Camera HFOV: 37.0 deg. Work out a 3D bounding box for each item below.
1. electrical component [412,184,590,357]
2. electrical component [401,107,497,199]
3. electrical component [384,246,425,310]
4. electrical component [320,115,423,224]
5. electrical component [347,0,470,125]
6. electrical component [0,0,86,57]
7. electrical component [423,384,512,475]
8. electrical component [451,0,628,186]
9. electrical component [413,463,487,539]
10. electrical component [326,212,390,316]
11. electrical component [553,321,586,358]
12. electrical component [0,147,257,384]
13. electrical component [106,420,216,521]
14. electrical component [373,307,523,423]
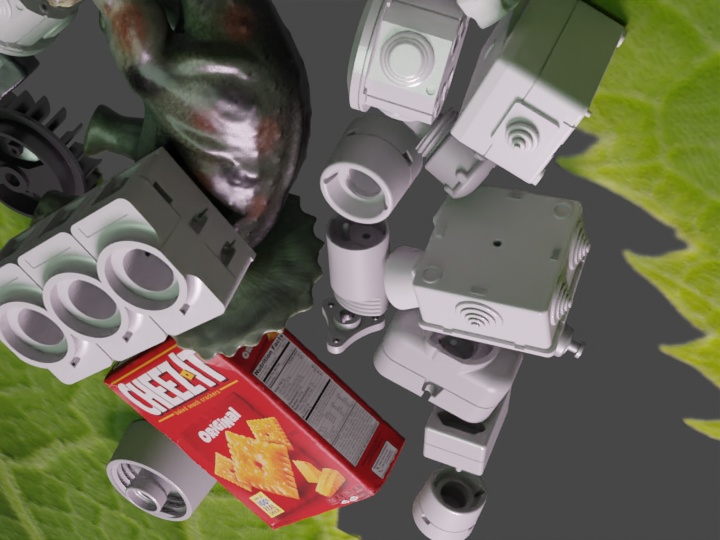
[{"bbox_3d":[0.087,-0.004,0.660,0.100,0.099,0.048,12,150,21],"label":"electrical component"},{"bbox_3d":[0.053,-0.077,0.646,0.062,0.048,0.048,41,140,0],"label":"electrical component"},{"bbox_3d":[0.054,0.006,0.726,0.065,0.044,0.044,1,133,38],"label":"electrical component"},{"bbox_3d":[0.006,-0.063,0.686,0.055,0.047,0.055,17,139,16],"label":"electrical component"},{"bbox_3d":[0.027,-0.121,0.588,0.051,0.080,0.080,18,140,6],"label":"electrical component"},{"bbox_3d":[-0.215,-0.180,0.675,0.051,0.080,0.080,-23,117,39],"label":"electrical component"},{"bbox_3d":[0.081,0.125,0.824,0.047,0.065,0.076,17,139,16],"label":"electrical component"},{"bbox_3d":[0.088,-0.096,0.561,0.061,0.096,0.061,31,141,-1],"label":"electrical component"},{"bbox_3d":[0.077,0.196,0.912,0.055,0.055,0.047,25,137,6],"label":"electrical component"},{"bbox_3d":[0.000,0.000,0.759,0.043,0.043,0.081,15,138,17],"label":"electrical component"},{"bbox_3d":[0.115,0.037,0.730,0.078,0.040,0.040,27,141,4],"label":"electrical component"},{"bbox_3d":[-0.153,0.004,0.653,0.150,0.061,0.089,-24,117,32],"label":"electrical component"},{"bbox_3d":[-0.207,0.211,1.097,0.108,0.060,0.108,17,139,16],"label":"electrical component"},{"bbox_3d":[0.065,0.059,0.773,0.095,0.053,0.059,28,141,3],"label":"electrical component"}]
